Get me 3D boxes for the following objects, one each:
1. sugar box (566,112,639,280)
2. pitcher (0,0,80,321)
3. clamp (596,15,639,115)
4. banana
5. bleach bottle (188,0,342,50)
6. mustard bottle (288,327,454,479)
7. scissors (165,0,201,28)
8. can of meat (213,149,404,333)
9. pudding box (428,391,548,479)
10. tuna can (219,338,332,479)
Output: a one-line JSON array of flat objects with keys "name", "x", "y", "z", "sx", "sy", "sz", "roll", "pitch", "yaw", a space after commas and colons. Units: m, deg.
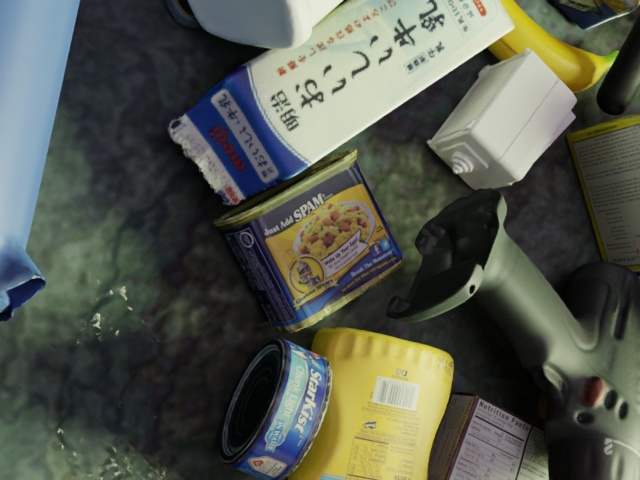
[{"name": "sugar box", "x": 0.246, "y": -0.005, "z": 0.781, "sx": 0.048, "sy": 0.093, "sz": 0.176, "roll": -20, "pitch": 94, "yaw": -22}, {"name": "pitcher", "x": -0.215, "y": -0.085, "z": 0.586, "sx": 0.149, "sy": 0.145, "sz": 0.243, "roll": 21, "pitch": 73, "yaw": -33}, {"name": "clamp", "x": 0.270, "y": -0.204, "z": 0.760, "sx": 0.036, "sy": 0.210, "sz": 0.164, "roll": 32, "pitch": 52, "yaw": 17}, {"name": "banana", "x": 0.139, "y": -0.165, "z": 0.785, "sx": 0.197, "sy": 0.037, "sz": 0.069, "roll": 36, "pitch": 52, "yaw": -18}, {"name": "bleach bottle", "x": 0.028, "y": -0.216, "z": 0.695, "sx": 0.250, "sy": 0.103, "sz": 0.068, "roll": -42, "pitch": 130, "yaw": -29}, {"name": "mustard bottle", "x": 0.026, "y": 0.158, "z": 0.692, "sx": 0.096, "sy": 0.058, "sz": 0.191, "roll": 16, "pitch": 79, "yaw": -25}, {"name": "scissors", "x": -0.057, "y": -0.235, "z": 0.718, "sx": 0.096, "sy": 0.016, "sz": 0.202, "roll": 13, "pitch": 80, "yaw": -23}, {"name": "can of meat", "x": -0.004, "y": 0.001, "z": 0.696, "sx": 0.102, "sy": 0.058, "sz": 0.084, "roll": -31, "pitch": 99, "yaw": -22}, {"name": "pudding box", "x": 0.116, "y": 0.173, "z": 0.740, "sx": 0.090, "sy": 0.039, "sz": 0.113, "roll": 28, "pitch": 73, "yaw": -18}, {"name": "tuna can", "x": -0.029, "y": 0.105, "z": 0.660, "sx": 0.033, "sy": 0.086, "sz": 0.086, "roll": 27, "pitch": 76, "yaw": -17}]
